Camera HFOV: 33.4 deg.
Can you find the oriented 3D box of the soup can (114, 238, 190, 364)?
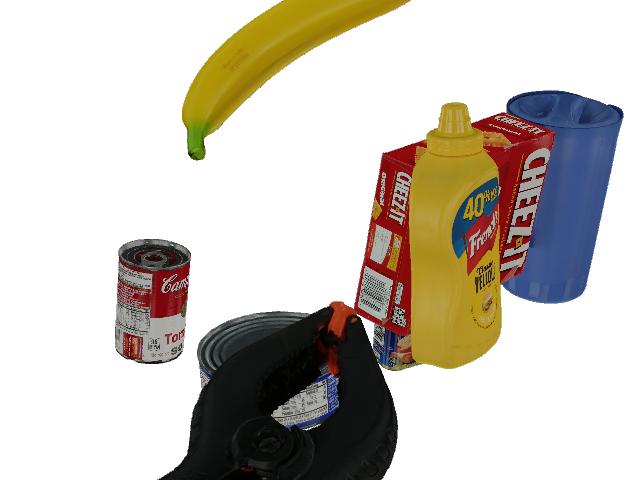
[{"bbox_3d":[-0.161,0.058,1.017,0.068,0.102,0.068,6,22,-3],"label":"soup can"}]

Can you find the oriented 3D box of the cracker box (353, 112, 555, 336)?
[{"bbox_3d":[0.132,-0.020,1.017,0.072,0.164,0.213,27,31,32],"label":"cracker box"}]

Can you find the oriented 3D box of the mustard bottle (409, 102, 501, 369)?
[{"bbox_3d":[0.101,-0.008,0.799,0.058,0.192,0.096,10,24,34],"label":"mustard bottle"}]

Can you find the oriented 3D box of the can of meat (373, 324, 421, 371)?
[{"bbox_3d":[0.115,0.109,1.341,0.101,0.084,0.058,-11,30,-27],"label":"can of meat"}]

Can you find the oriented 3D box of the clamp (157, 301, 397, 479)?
[{"bbox_3d":[-0.011,0.092,0.387,0.120,0.039,0.171,25,49,18],"label":"clamp"}]

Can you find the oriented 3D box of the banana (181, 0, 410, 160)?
[{"bbox_3d":[-0.020,-0.124,0.692,0.070,0.197,0.037,43,-12,32],"label":"banana"}]

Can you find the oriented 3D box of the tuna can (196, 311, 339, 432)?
[{"bbox_3d":[-0.026,0.074,0.603,0.086,0.034,0.086,-3,22,1],"label":"tuna can"}]

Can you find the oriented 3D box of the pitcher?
[{"bbox_3d":[0.272,-0.048,1.279,0.149,0.243,0.145,2,26,0],"label":"pitcher"}]
